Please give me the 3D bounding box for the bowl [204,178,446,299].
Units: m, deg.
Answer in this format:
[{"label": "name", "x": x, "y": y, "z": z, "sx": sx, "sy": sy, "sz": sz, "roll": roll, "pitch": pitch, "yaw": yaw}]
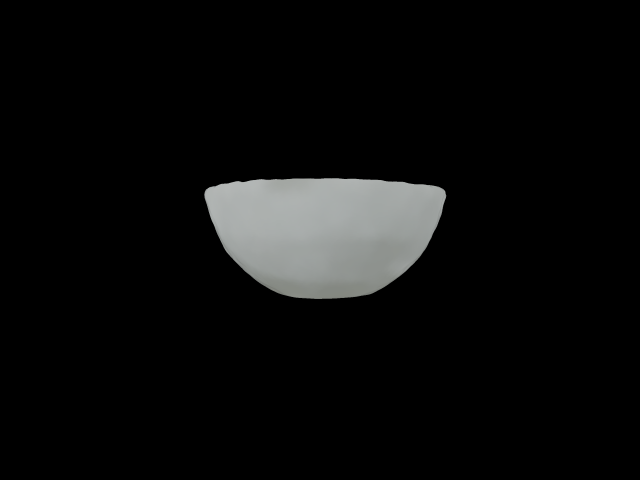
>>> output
[{"label": "bowl", "x": 0.004, "y": 0.001, "z": 0.400, "sx": 0.167, "sy": 0.075, "sz": 0.167, "roll": 0, "pitch": 0, "yaw": 0}]
